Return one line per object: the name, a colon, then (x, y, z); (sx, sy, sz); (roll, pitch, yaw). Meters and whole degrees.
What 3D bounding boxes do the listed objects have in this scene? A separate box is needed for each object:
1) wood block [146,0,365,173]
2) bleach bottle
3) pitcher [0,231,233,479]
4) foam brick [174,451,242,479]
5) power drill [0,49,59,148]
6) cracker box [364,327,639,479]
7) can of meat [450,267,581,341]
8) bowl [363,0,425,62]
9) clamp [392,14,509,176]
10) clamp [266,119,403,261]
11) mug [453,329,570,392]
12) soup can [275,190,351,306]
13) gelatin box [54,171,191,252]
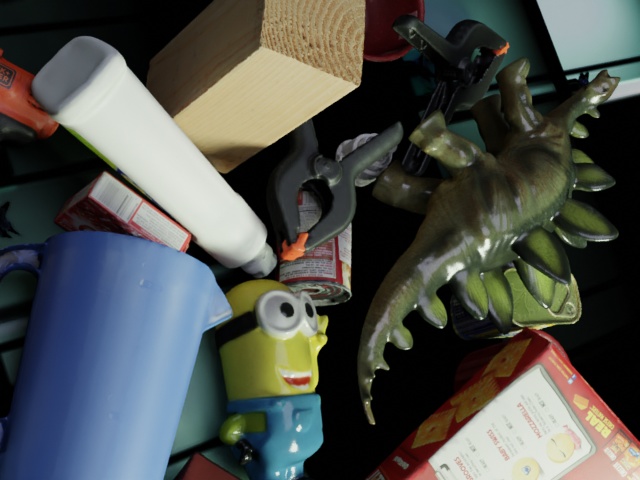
wood block: (-0.060, -0.139, 0.872); (0.090, 0.207, 0.090); (16, 66, -30)
bleach bottle: (-0.115, -0.050, 0.851); (0.068, 0.103, 0.250); (-47, 125, -5)
pitcher: (-0.172, 0.121, 0.765); (0.145, 0.149, 0.243); (44, 51, -55)
foam brick: (-0.082, 0.211, 0.817); (0.078, 0.053, 0.051); (32, 31, -6)
power drill: (-0.293, -0.075, 0.783); (0.184, 0.057, 0.187); (26, 61, -26)
cracker box: (0.163, 0.209, 0.933); (0.213, 0.072, 0.164); (-43, 102, -1)
can of meat: (0.191, 0.065, 1.053); (0.101, 0.084, 0.057); (0, 74, -34)
bowl: (0.026, -0.242, 1.061); (0.161, 0.055, 0.162); (12, 68, -31)
clamp: (0.134, -0.179, 1.093); (0.209, 0.036, 0.164); (-42, 134, -41)
clamp: (0.010, -0.057, 0.916); (0.120, 0.039, 0.171); (14, 68, -11)
mug: (0.190, 0.148, 1.026); (0.117, 0.082, 0.093); (51, 53, -9)
soup can: (-0.006, 0.001, 0.949); (0.068, 0.069, 0.102); (12, 67, -31)
gelatin box: (-0.156, -0.008, 0.845); (0.089, 0.073, 0.030); (38, 57, -19)
